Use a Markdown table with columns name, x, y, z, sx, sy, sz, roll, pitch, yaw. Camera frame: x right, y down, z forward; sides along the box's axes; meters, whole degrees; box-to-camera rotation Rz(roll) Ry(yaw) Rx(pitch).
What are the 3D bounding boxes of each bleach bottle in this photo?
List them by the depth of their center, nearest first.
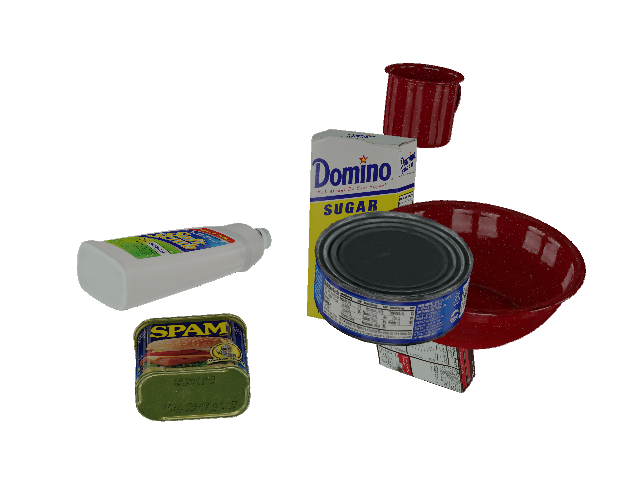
| name | x | y | z | sx | sy | sz | roll | pitch | yaw |
| --- | --- | --- | --- | --- | --- | --- | --- | --- | --- |
| bleach bottle | -0.167 | 0.019 | 1.315 | 0.103 | 0.068 | 0.250 | 25 | 28 | 38 |

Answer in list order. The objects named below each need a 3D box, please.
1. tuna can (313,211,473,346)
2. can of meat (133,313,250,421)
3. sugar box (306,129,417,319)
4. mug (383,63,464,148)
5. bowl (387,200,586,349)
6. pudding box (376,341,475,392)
| name | x | y | z | sx | sy | sz | roll | pitch | yaw |
| --- | --- | --- | --- | --- | --- | --- | --- | --- | --- |
| tuna can | 0.039 | 0.020 | 0.583 | 0.086 | 0.034 | 0.086 | 2 | 32 | -1 |
| can of meat | -0.111 | 0.111 | 0.927 | 0.102 | 0.057 | 0.084 | -3 | 27 | -6 |
| sugar box | 0.037 | -0.010 | 0.986 | 0.093 | 0.176 | 0.048 | 9 | 19 | 29 |
| mug | 0.125 | -0.161 | 1.264 | 0.093 | 0.081 | 0.117 | 23 | 28 | 37 |
| bowl | 0.106 | 0.030 | 0.770 | 0.162 | 0.055 | 0.162 | 2 | 29 | -1 |
| pudding box | 0.116 | 0.115 | 1.200 | 0.114 | 0.090 | 0.039 | 15 | 45 | 29 |
